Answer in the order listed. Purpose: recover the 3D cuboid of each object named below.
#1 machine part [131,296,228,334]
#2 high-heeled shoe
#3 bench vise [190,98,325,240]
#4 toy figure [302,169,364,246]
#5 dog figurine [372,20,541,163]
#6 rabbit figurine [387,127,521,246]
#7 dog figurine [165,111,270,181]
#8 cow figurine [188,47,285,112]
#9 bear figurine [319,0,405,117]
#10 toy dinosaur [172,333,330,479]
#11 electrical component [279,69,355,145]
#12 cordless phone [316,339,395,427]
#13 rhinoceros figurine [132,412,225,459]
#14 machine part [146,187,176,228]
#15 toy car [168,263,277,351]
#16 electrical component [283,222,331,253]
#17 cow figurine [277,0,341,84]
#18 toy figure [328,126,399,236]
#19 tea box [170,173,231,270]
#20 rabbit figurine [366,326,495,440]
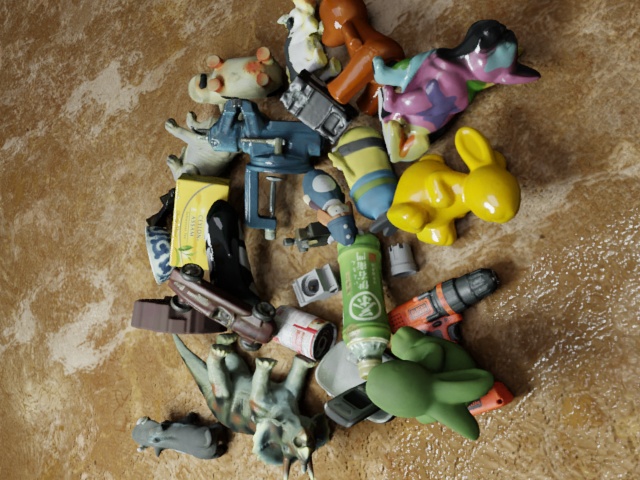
[{"bbox_3d":[-0.260,0.140,1.009,0.180,0.179,0.056,3,87,33],"label":"machine part"},{"bbox_3d":[-0.165,0.050,0.980,0.145,0.086,0.248,-115,20,-46],"label":"high-heeled shoe"},{"bbox_3d":[-0.105,-0.119,0.928,0.224,0.129,0.240,0,104,-9],"label":"bench vise"},{"bbox_3d":[0.016,-0.052,0.851,0.064,0.057,0.155,-36,48,8],"label":"toy figure"},{"bbox_3d":[0.194,-0.212,0.775,0.219,0.191,0.108,-10,46,7],"label":"dog figurine"},{"bbox_3d":[0.205,-0.067,0.749,0.173,0.121,0.162,7,67,53],"label":"rabbit figurine"},{"bbox_3d":[-0.182,-0.164,1.031,0.191,0.121,0.172,9,126,16],"label":"dog figurine"},{"bbox_3d":[-0.160,-0.297,1.016,0.195,0.127,0.085,-4,85,19],"label":"cow figurine"},{"bbox_3d":[0.046,-0.316,0.871,0.132,0.120,0.196,-50,61,24],"label":"bear figurine"},{"bbox_3d":[-0.130,0.279,0.949,0.405,0.131,0.192,8,91,40],"label":"toy dinosaur"},{"bbox_3d":[-0.002,-0.222,0.883,0.115,0.134,0.058,39,111,-10],"label":"electrical component"},{"bbox_3d":[0.041,0.219,0.794,0.147,0.184,0.088,27,106,32],"label":"cordless phone"},{"bbox_3d":[-0.272,0.381,1.032,0.191,0.112,0.073,0,89,25],"label":"rhinoceros figurine"},{"bbox_3d":[-0.316,-0.071,1.122,0.039,0.084,0.139,46,124,-3],"label":"machine part"},{"bbox_3d":[-0.166,0.113,0.893,0.202,0.053,0.089,28,125,1],"label":"toy car"},{"bbox_3d":[-0.001,-0.003,0.895,0.078,0.102,0.045,-40,61,52],"label":"electrical component"},{"bbox_3d":[-0.030,-0.352,0.956,0.098,0.068,0.167,-24,72,36],"label":"cow figurine"},{"bbox_3d":[0.084,-0.097,0.853,0.089,0.082,0.180,-28,64,10],"label":"toy figure"},{"bbox_3d":[-0.225,-0.034,1.012,0.098,0.068,0.169,6,107,-7],"label":"tea box"},{"bbox_3d":[0.132,0.190,0.675,0.159,0.170,0.121,16,96,37],"label":"rabbit figurine"}]
